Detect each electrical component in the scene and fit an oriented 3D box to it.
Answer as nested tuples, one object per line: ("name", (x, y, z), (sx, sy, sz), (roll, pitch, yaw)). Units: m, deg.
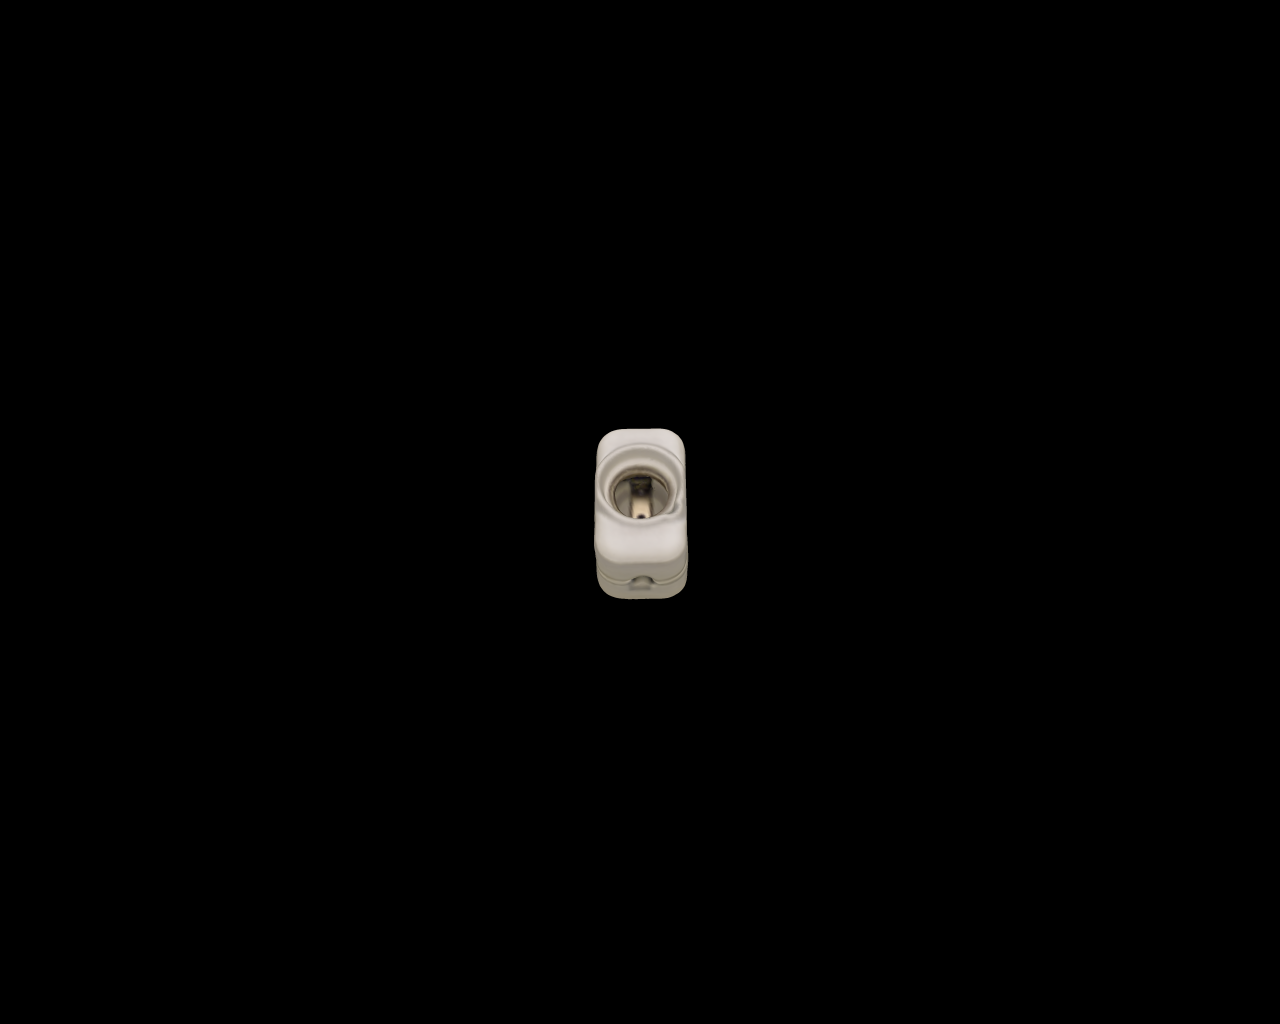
("electrical component", (0.001, -0.003, 0.650), (0.054, 0.095, 0.059), (0, -32, 0))
